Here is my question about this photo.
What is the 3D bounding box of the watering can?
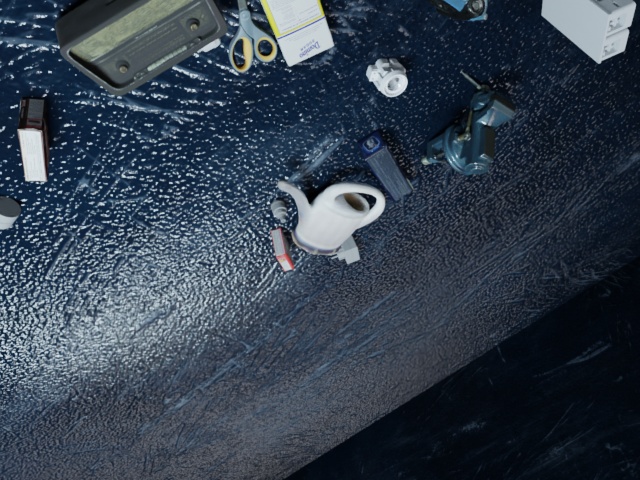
[{"bbox_3d":[0.004,-0.062,1.241,0.347,0.106,0.220,3,137,-39],"label":"watering can"}]
